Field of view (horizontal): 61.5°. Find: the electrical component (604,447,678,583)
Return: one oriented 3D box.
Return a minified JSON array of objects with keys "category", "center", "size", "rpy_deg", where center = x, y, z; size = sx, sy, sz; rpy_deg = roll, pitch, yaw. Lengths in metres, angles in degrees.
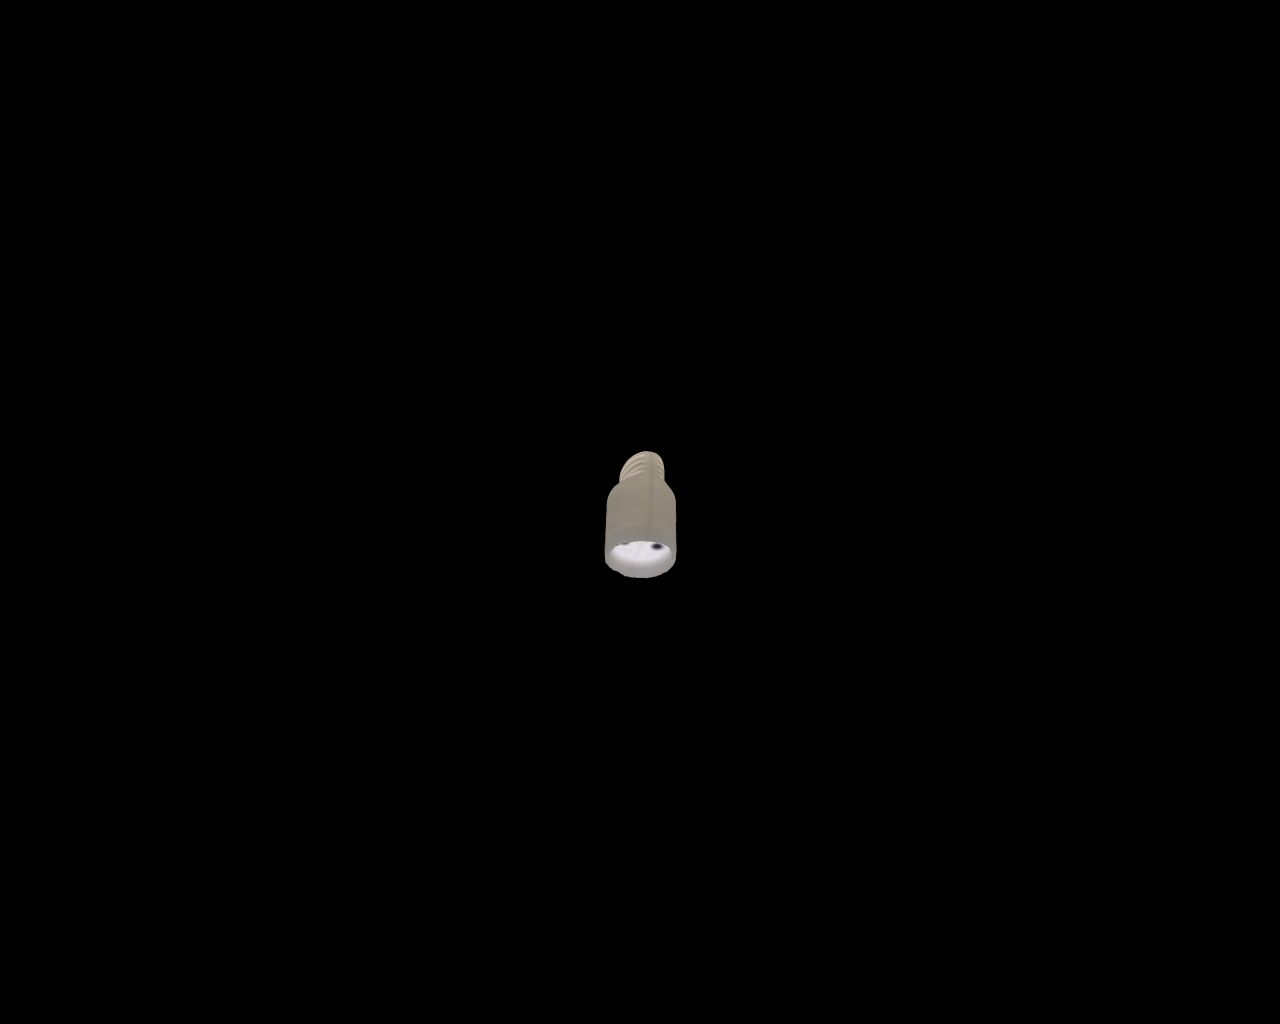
[{"category":"electrical component","center":[0.001,-0.003,0.650],"size":[0.043,0.081,0.043],"rpy_deg":[0,-38,0]}]
